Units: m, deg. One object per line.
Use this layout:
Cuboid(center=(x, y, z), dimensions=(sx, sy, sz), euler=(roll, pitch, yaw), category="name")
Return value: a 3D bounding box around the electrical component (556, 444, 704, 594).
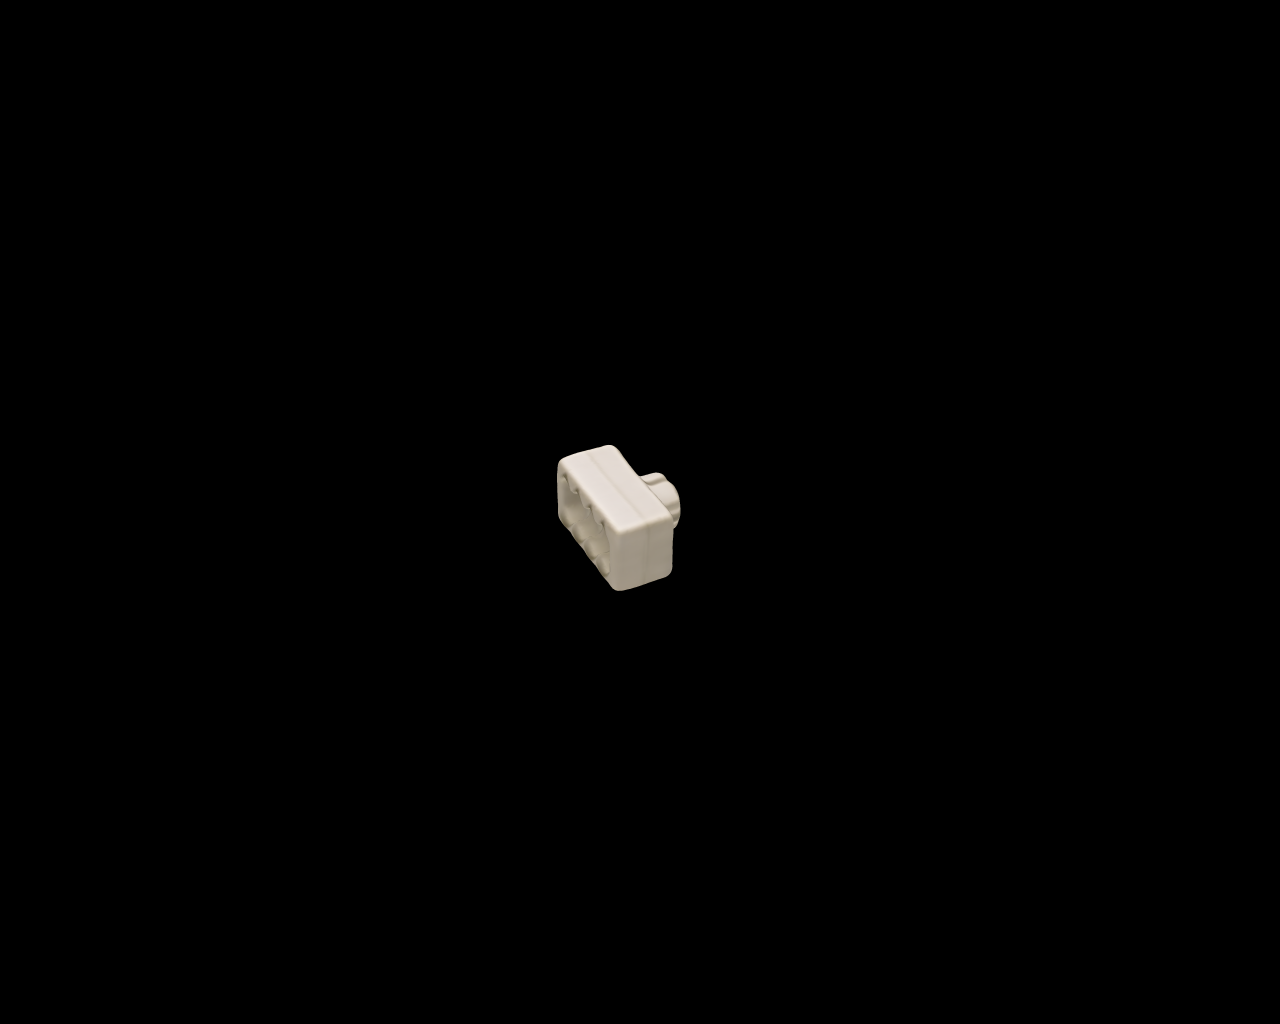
Cuboid(center=(0.001, -0.003, 0.650), dimensions=(0.076, 0.047, 0.083), euler=(-17, 41, -21), category="electrical component")
